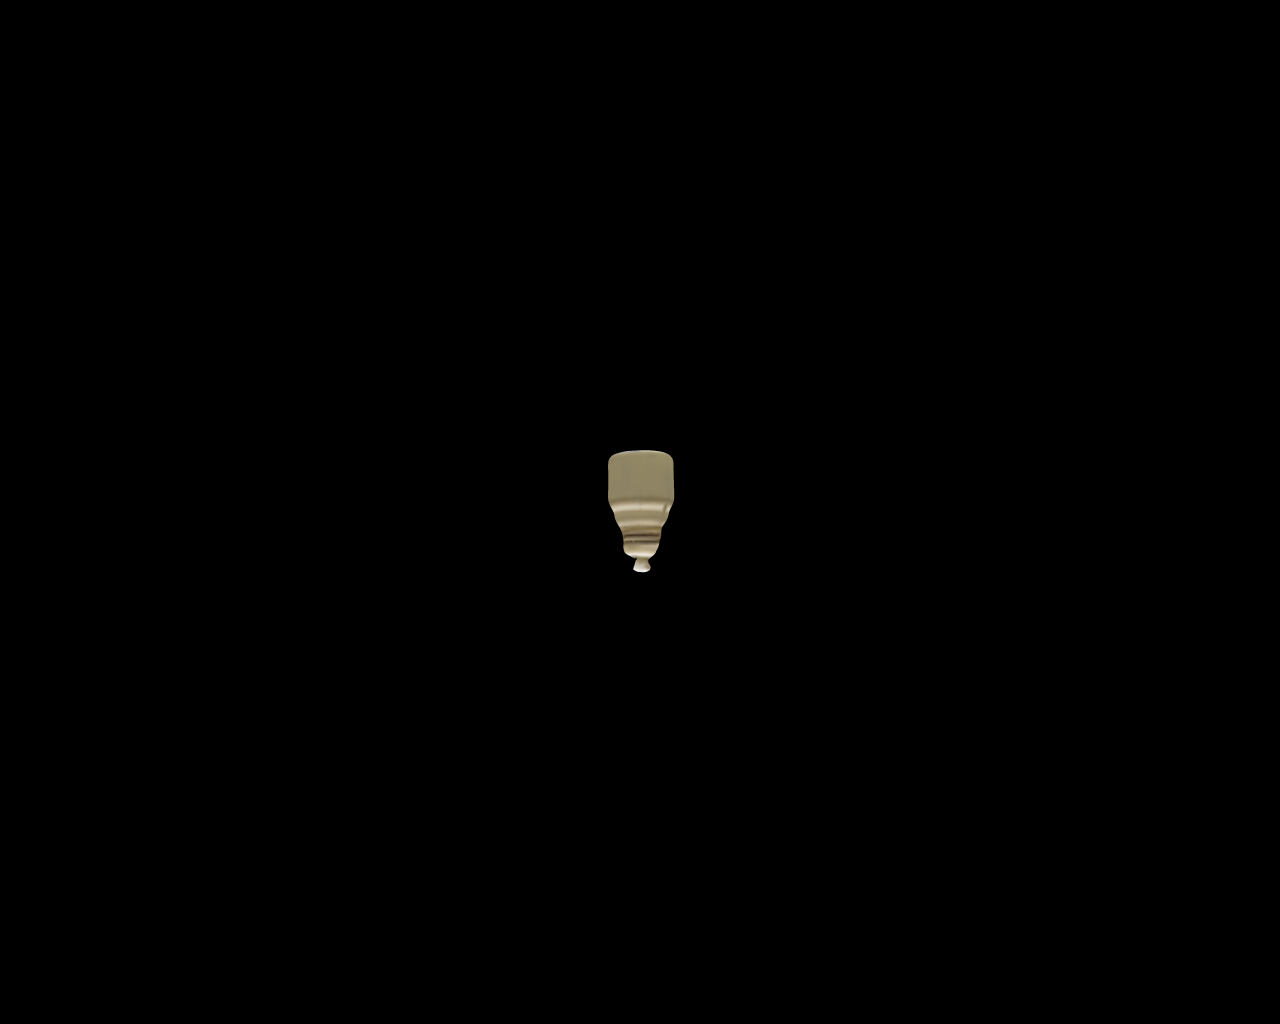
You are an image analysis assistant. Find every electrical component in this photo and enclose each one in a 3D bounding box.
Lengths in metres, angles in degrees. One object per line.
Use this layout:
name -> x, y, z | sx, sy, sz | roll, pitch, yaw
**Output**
electrical component -> 0.001, -0.003, 0.650 | 0.040, 0.078, 0.040 | 0, -7, 0
